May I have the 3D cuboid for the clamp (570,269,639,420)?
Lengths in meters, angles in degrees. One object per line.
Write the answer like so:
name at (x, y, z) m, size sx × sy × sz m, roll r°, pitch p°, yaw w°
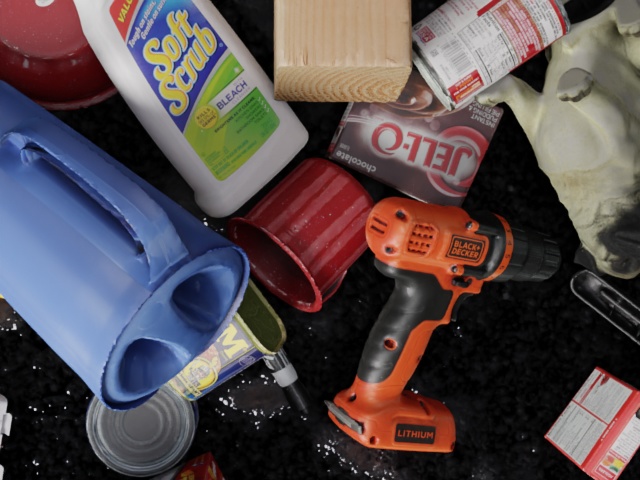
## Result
clamp at (0.292, 0.099, 0.830) m, size 0.209 × 0.164 × 0.036 m, roll 19°, pitch 121°, yaw -27°

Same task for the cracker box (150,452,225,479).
cracker box at (-0.163, 0.245, 0.769) m, size 0.213 × 0.164 × 0.072 m, roll -26°, pitch 94°, yaw -3°

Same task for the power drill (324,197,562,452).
power drill at (0.093, 0.066, 0.811) m, size 0.184 × 0.057 × 0.188 m, roll 11°, pitch 100°, yaw -34°

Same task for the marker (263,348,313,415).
marker at (-0.040, 0.085, 0.839) m, size 0.020 × 0.020 × 0.121 m, roll -30°, pitch 96°, yaw -2°

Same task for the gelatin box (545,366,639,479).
gelatin box at (0.220, 0.143, 0.828) m, size 0.030 × 0.089 × 0.073 m, roll 35°, pitch 91°, yaw -9°

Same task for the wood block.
wood block at (0.013, -0.207, 0.743) m, size 0.091 × 0.090 × 0.206 m, roll 0°, pitch 82°, yaw -3°

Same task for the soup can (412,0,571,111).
soup can at (0.118, -0.148, 0.765) m, size 0.102 × 0.068 × 0.068 m, roll -34°, pitch 96°, yaw 5°

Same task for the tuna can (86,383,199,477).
tuna can at (-0.137, 0.139, 0.828) m, size 0.086 × 0.034 × 0.086 m, roll 0°, pitch 94°, yaw -4°

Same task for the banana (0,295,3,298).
banana at (-0.216, 0.014, 0.811) m, size 0.197 × 0.037 × 0.069 m, roll 13°, pitch 93°, yaw -5°

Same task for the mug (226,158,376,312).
mug at (-0.005, 0.001, 0.802) m, size 0.081 × 0.093 × 0.117 m, roll -45°, pitch 138°, yaw -22°

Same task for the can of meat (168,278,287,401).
can of meat at (-0.090, 0.060, 0.802) m, size 0.084 × 0.057 × 0.102 m, roll -34°, pitch 97°, yaw 19°

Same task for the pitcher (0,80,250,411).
pitcher at (-0.174, -0.014, 0.721) m, size 0.243 × 0.144 × 0.149 m, roll 38°, pitch 106°, yaw 20°

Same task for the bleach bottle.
bleach bottle at (-0.118, -0.139, 0.756) m, size 0.102 × 0.068 × 0.250 m, roll -43°, pitch 114°, yaw -8°

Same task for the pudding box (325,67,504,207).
pudding box at (0.072, -0.082, 0.825) m, size 0.113 × 0.039 × 0.090 m, roll 23°, pitch 92°, yaw -6°

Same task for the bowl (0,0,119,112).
bowl at (-0.199, -0.178, 0.790) m, size 0.162 × 0.055 × 0.162 m, roll 0°, pitch 95°, yaw -4°
